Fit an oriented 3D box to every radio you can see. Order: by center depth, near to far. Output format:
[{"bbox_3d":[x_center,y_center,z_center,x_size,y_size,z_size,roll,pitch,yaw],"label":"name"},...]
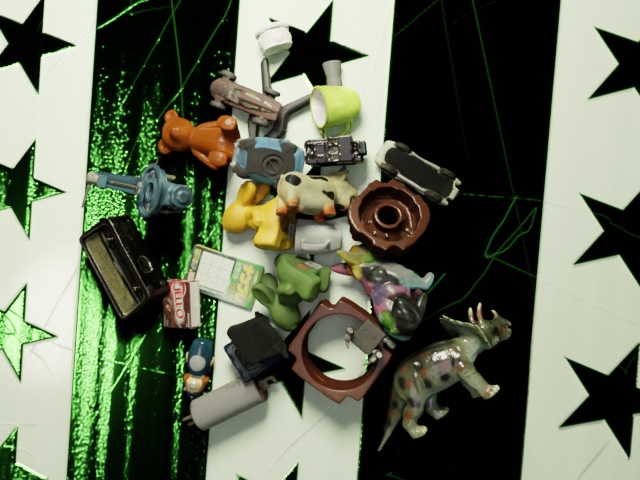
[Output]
[{"bbox_3d":[-0.459,0.060,1.266,0.131,0.073,0.229,-32,87,31],"label":"radio"}]

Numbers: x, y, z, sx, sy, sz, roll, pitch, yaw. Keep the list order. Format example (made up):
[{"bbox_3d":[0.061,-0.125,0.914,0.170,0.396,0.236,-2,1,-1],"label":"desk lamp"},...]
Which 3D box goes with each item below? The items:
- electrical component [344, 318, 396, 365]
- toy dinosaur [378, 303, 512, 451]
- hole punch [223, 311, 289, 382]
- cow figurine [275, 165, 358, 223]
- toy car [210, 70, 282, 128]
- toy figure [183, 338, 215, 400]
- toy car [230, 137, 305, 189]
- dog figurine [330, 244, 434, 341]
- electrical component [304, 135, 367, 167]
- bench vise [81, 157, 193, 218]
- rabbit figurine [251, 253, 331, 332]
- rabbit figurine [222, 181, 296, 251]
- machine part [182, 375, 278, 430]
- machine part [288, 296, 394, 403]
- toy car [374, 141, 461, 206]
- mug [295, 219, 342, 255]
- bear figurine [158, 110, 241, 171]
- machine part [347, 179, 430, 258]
[{"bbox_3d":[0.100,0.214,1.141,0.078,0.045,0.102,-44,85,8],"label":"electrical component"},{"bbox_3d":[0.246,0.295,1.178,0.405,0.131,0.192,-34,74,11],"label":"toy dinosaur"},{"bbox_3d":[-0.150,0.247,1.228,0.142,0.116,0.092,48,136,31],"label":"hole punch"},{"bbox_3d":[-0.003,-0.106,1.185,0.195,0.085,0.127,7,72,-30],"label":"cow figurine"},{"bbox_3d":[-0.174,-0.322,1.226,0.202,0.053,0.089,29,98,29],"label":"toy car"},{"bbox_3d":[-0.292,0.311,1.277,0.064,0.057,0.154,13,95,28],"label":"toy figure"},{"bbox_3d":[-0.120,-0.178,1.211,0.162,0.103,0.109,8,105,-12],"label":"toy car"},{"bbox_3d":[0.122,0.101,1.173,0.219,0.108,0.191,22,56,4],"label":"dog figurine"},{"bbox_3d":[0.037,-0.195,1.195,0.134,0.115,0.058,-4,95,8],"label":"electrical component"},{"bbox_3d":[-0.399,-0.117,1.190,0.224,0.240,0.128,29,105,48],"label":"bench vise"},{"bbox_3d":[-0.075,0.127,1.217,0.159,0.121,0.170,22,109,7],"label":"rabbit figurine"},{"bbox_3d":[-0.150,-0.054,1.226,0.173,0.122,0.162,4,98,27],"label":"rabbit figurine"},{"bbox_3d":[-0.212,0.373,1.253,0.243,0.079,0.079,-27,87,7],"label":"machine part"},{"bbox_3d":[0.049,0.244,1.215,0.201,0.087,0.201,35,95,4],"label":"machine part"},{"bbox_3d":[0.218,-0.150,1.202,0.202,0.056,0.073,32,89,5],"label":"toy car"},{"bbox_3d":[-0.002,-0.004,1.210,0.107,0.109,0.080,1,104,-3],"label":"mug"},{"bbox_3d":[-0.284,-0.237,1.234,0.196,0.132,0.120,17,89,1],"label":"bear figurine"},{"bbox_3d":[0.149,-0.047,1.179,0.179,0.056,0.179,1,65,-3],"label":"machine part"}]
